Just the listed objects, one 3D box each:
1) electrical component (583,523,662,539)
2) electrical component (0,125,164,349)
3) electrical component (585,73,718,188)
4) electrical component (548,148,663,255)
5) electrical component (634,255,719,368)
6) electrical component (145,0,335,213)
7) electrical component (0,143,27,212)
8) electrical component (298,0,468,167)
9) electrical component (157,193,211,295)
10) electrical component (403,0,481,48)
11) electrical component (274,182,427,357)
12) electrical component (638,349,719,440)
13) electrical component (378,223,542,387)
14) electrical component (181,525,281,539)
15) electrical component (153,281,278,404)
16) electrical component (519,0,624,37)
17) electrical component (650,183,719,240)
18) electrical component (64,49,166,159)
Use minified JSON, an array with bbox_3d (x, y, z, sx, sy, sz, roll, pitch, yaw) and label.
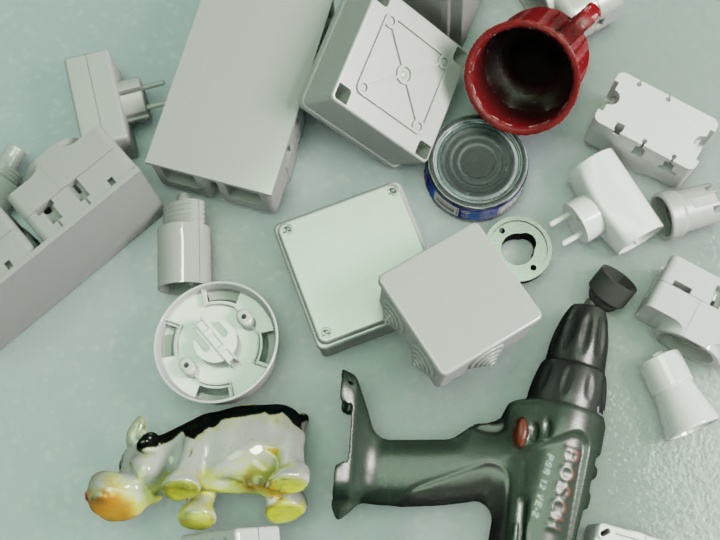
[{"bbox_3d":[0.191,0.241,0.796,0.062,0.061,0.096,15,76,5],"label":"electrical component"},{"bbox_3d":[-0.253,-0.024,0.850,0.186,0.105,0.060,-41,79,-9],"label":"electrical component"},{"bbox_3d":[0.238,-0.113,0.889,0.089,0.055,0.050,29,78,8],"label":"electrical component"},{"bbox_3d":[0.193,-0.047,0.878,0.079,0.044,0.077,-29,77,-6],"label":"electrical component"},{"bbox_3d":[0.271,0.038,0.852,0.089,0.050,0.055,29,78,8],"label":"electrical component"},{"bbox_3d":[-0.095,-0.152,0.902,0.105,0.060,0.186,15,76,5],"label":"electrical component"},{"bbox_3d":[-0.302,-0.076,0.896,0.043,0.043,0.062,27,77,8],"label":"electrical component"},{"bbox_3d":[0.020,-0.156,0.877,0.109,0.056,0.108,31,74,-32],"label":"electrical component"},{"bbox_3d":[-0.144,-0.024,0.879,0.043,0.043,0.081,-3,74,0],"label":"electrical component"},{"bbox_3d":[0.070,-0.244,0.896,0.057,0.113,0.078,19,77,9],"label":"electrical component"},{"bbox_3d":[0.000,0.000,0.864,0.109,0.056,0.108,-20,76,-4],"label":"electrical component"},{"bbox_3d":[0.247,0.095,0.844,0.044,0.044,0.065,-21,72,-4],"label":"electrical component"},{"bbox_3d":[0.071,0.028,0.797,0.100,0.048,0.099,-29,73,-13],"label":"electrical component"},{"bbox_3d":[-0.081,0.218,0.806,0.076,0.083,0.047,6,72,-37],"label":"electrical component"},{"bbox_3d":[-0.111,0.059,0.847,0.099,0.064,0.099,0,76,1],"label":"electrical component"},{"bbox_3d":[0.173,-0.245,0.924,0.059,0.053,0.095,-29,77,-6],"label":"electrical component"},{"bbox_3d":[0.268,-0.049,0.881,0.046,0.040,0.040,-15,76,-9],"label":"electrical component"},{"bbox_3d":[-0.200,-0.141,0.908,0.076,0.047,0.083,-15,76,-3],"label":"electrical component"}]
